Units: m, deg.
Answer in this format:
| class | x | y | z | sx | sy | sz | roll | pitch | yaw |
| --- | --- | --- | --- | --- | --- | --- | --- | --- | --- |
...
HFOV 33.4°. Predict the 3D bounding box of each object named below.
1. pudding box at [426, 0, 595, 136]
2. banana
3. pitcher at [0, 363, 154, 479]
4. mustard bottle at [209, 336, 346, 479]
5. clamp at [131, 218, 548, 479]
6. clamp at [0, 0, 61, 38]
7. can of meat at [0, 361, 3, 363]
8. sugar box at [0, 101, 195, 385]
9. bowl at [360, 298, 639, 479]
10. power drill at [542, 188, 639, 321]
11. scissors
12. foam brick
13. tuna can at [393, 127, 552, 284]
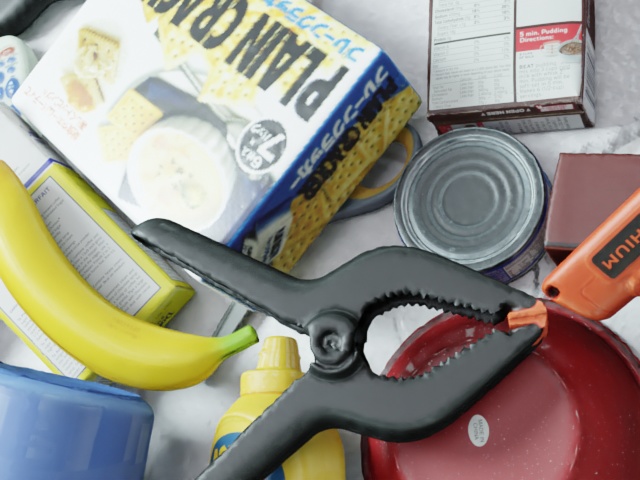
| class | x | y | z | sx | sy | sz | roll | pitch | yaw |
| --- | --- | --- | --- | --- | --- | --- | --- | --- | --- |
| pudding box | 0.108 | -0.117 | 0.604 | 0.090 | 0.039 | 0.113 | -3 | 70 | 22 |
| banana | -0.131 | 0.030 | 0.604 | 0.198 | 0.037 | 0.069 | 33 | 73 | 12 |
| pitcher | -0.154 | 0.194 | 0.556 | 0.145 | 0.149 | 0.243 | 8 | 81 | 35 |
| mustard bottle | -0.025 | 0.145 | 0.554 | 0.096 | 0.058 | 0.191 | -23 | 59 | 54 |
| clamp | 0.002 | 0.045 | 0.519 | 0.210 | 0.036 | 0.164 | -16 | 72 | 8 |
| clamp | -0.200 | -0.185 | 0.757 | 0.171 | 0.039 | 0.120 | -35 | 58 | 13 |
| can of meat | -0.224 | 0.114 | 0.641 | 0.057 | 0.083 | 0.102 | -24 | 65 | 17 |
| sugar box | -0.171 | 0.003 | 0.656 | 0.093 | 0.048 | 0.176 | -46 | 75 | 2 |
| bowl | 0.088 | 0.099 | 0.532 | 0.162 | 0.055 | 0.162 | -7 | 70 | 21 |
| power drill | 0.189 | 0.061 | 0.463 | 0.188 | 0.057 | 0.185 | 47 | 115 | 13 |
| scissors | -0.004 | 0.001 | 0.624 | 0.096 | 0.016 | 0.201 | 14 | 79 | 29 |
| foam brick | 0.158 | -0.011 | 0.539 | 0.078 | 0.053 | 0.051 | 4 | 75 | 23 |
| tuna can | 0.084 | -0.018 | 0.583 | 0.086 | 0.033 | 0.086 | -7 | 71 | 20 |
